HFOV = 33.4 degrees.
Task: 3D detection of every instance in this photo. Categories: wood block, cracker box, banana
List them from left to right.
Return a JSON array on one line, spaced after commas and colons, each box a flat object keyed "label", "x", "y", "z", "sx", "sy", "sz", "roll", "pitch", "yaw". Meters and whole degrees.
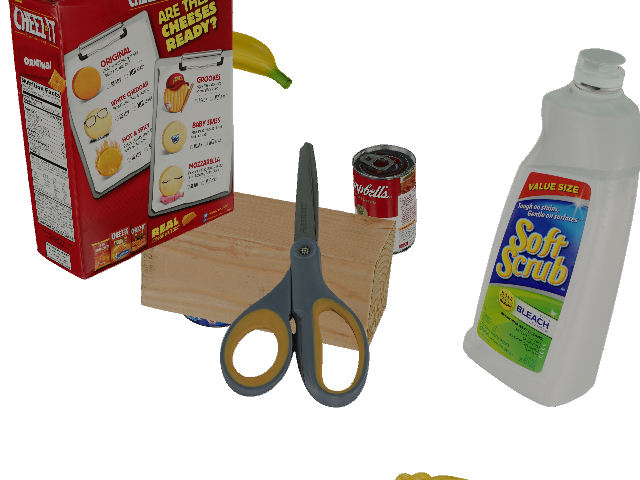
[{"label": "cracker box", "x": -0.145, "y": -0.100, "z": 0.817, "sx": 0.072, "sy": 0.214, "sz": 0.163, "roll": 23, "pitch": 35, "yaw": 35}, {"label": "banana", "x": -0.124, "y": -0.183, "z": 1.081, "sx": 0.197, "sy": 0.070, "sz": 0.037, "roll": -8, "pitch": -39, "yaw": -29}, {"label": "wood block", "x": -0.046, "y": 0.021, "z": 0.945, "sx": 0.206, "sy": 0.090, "sz": 0.090, "roll": 11, "pitch": 27, "yaw": 11}]

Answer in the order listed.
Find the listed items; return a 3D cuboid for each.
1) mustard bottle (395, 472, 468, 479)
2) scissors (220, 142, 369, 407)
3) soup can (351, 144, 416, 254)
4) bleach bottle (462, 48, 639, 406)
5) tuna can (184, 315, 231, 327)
[{"label": "mustard bottle", "x": 0.125, "y": 0.249, "z": 0.902, "sx": 0.096, "sy": 0.058, "sz": 0.192, "roll": -18, "pitch": 27, "yaw": -28}, {"label": "scissors", "x": -0.026, "y": 0.020, "z": 0.663, "sx": 0.096, "sy": 0.202, "sz": 0.016, "roll": -14, "pitch": -38, "yaw": -6}, {"label": "soup can", "x": 0.070, "y": -0.044, "z": 1.159, "sx": 0.068, "sy": 0.102, "sz": 0.068, "roll": -3, "pitch": 35, "yaw": 2}, {"label": "bleach bottle", "x": 0.164, "y": -0.012, "z": 0.738, "sx": 0.067, "sy": 0.251, "sz": 0.103, "roll": -19, "pitch": 37, "yaw": -33}, {"label": "tuna can", "x": -0.113, "y": 0.056, "z": 1.166, "sx": 0.086, "sy": 0.034, "sz": 0.086, "roll": 2, "pitch": 36, "yaw": -1}]
